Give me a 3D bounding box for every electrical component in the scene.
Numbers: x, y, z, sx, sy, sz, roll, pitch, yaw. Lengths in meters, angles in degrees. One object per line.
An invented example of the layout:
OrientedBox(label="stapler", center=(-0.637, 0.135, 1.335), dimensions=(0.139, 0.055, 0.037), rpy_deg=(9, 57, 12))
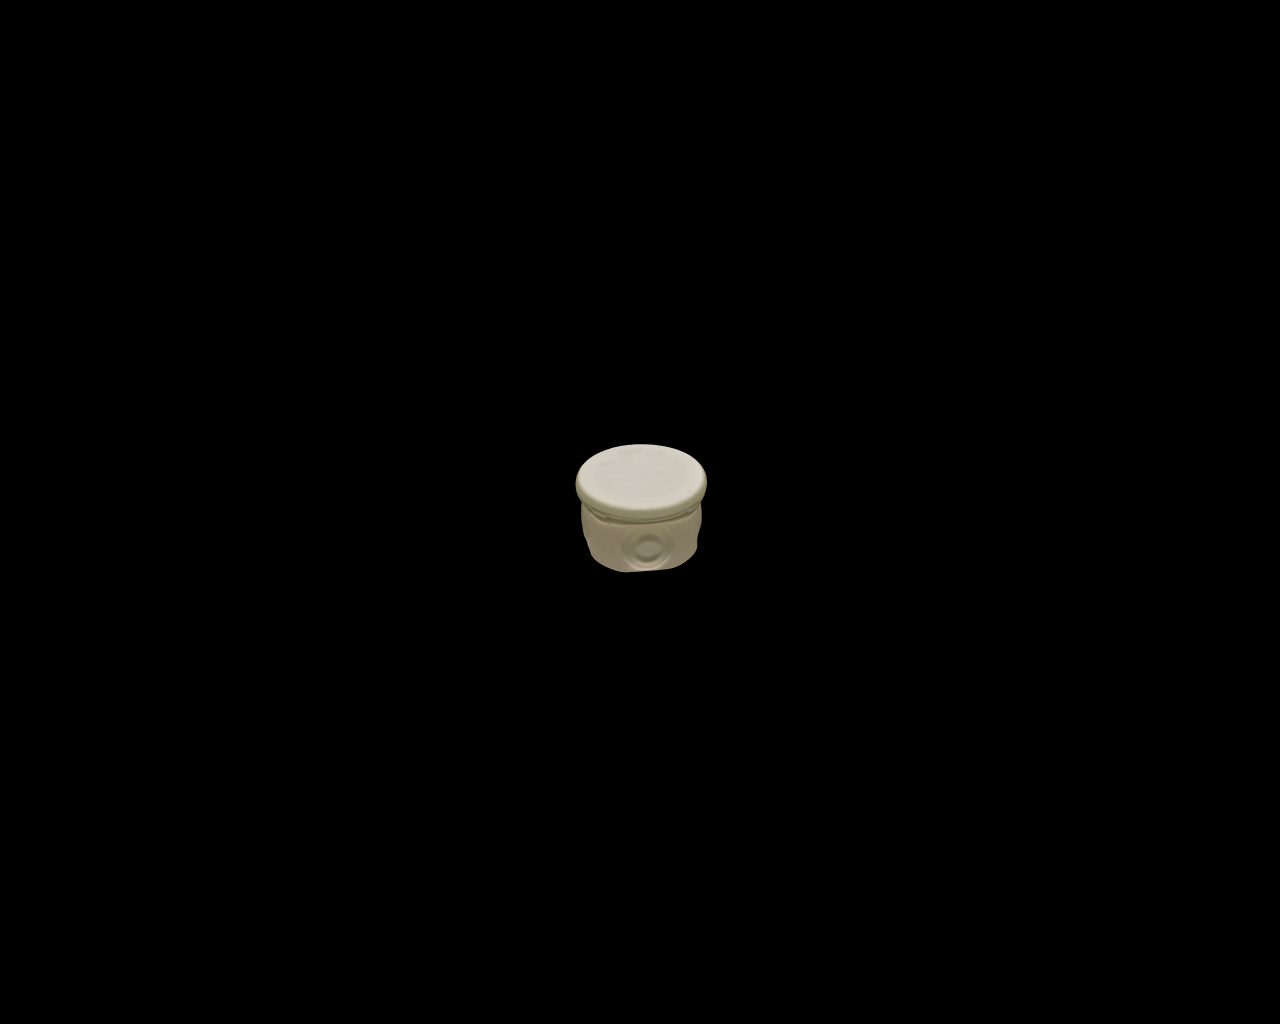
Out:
OrientedBox(label="electrical component", center=(0.001, -0.003, 0.650), dimensions=(0.080, 0.050, 0.080), rpy_deg=(0, 33, 0))
